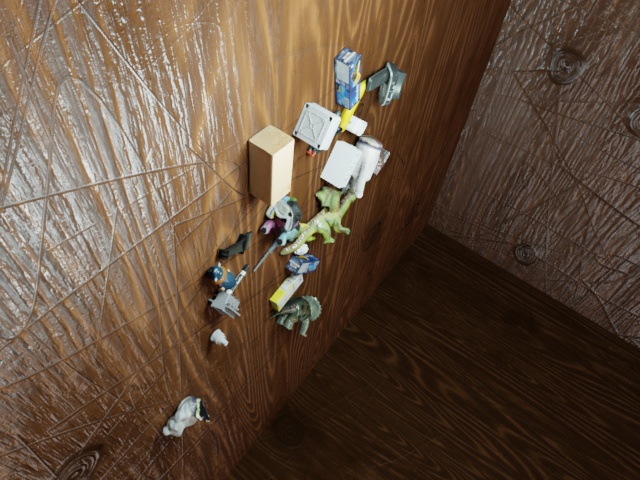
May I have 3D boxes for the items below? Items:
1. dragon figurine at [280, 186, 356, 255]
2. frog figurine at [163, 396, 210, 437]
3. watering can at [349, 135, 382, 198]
[{"bbox_3d":[0.006,-0.102,2.030,0.415,0.123,0.238,-25,126,-38],"label":"dragon figurine"},{"bbox_3d":[-0.513,0.662,1.931,0.159,0.124,0.136,-20,169,2],"label":"frog figurine"},{"bbox_3d":[0.167,-0.285,1.967,0.353,0.104,0.221,-95,-156,-72],"label":"watering can"}]
